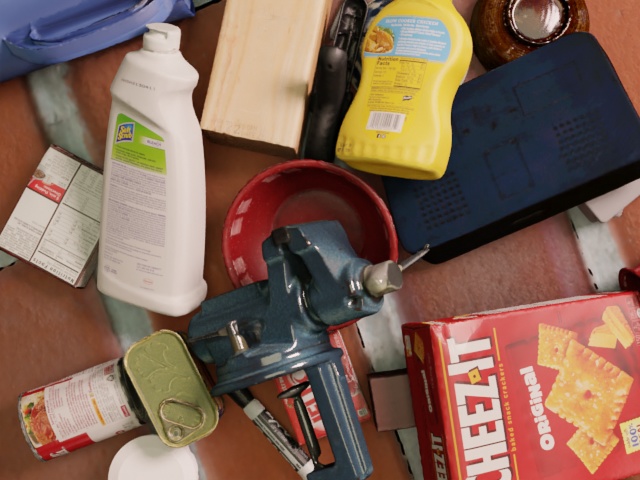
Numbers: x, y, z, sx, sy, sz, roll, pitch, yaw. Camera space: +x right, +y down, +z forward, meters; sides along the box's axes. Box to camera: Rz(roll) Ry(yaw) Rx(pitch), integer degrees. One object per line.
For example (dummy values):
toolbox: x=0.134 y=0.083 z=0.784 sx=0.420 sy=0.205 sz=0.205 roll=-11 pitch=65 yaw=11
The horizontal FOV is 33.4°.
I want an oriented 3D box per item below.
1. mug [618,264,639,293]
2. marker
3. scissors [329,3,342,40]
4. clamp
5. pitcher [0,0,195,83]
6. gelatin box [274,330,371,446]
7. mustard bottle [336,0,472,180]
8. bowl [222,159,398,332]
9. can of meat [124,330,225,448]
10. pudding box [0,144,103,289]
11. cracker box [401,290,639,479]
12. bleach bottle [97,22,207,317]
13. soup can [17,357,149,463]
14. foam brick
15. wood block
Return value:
mug: x=0.337 y=0.053 z=0.972 sx=0.081 sy=0.093 sz=0.117 roll=-32 pitch=117 yaw=-5
marker: x=-0.045 y=0.178 z=1.004 sx=0.020 sy=0.020 sz=0.121 roll=-43 pitch=86 yaw=-1
scissors: x=0.043 y=-0.297 z=1.031 sx=0.096 sy=0.016 sz=0.202 roll=42 pitch=88 yaw=5
clamp: x=0.009 y=-0.125 z=0.961 sx=0.039 sy=0.120 sz=0.171 roll=16 pitch=119 yaw=11
pitcher: x=-0.244 y=-0.219 z=0.975 sx=0.243 sy=0.149 sz=0.145 roll=-22 pitch=92 yaw=4
gelatin box: x=-0.001 y=0.138 z=0.999 sx=0.073 sy=0.030 sz=0.089 roll=-21 pitch=86 yaw=0
mustard bottle: x=0.080 y=-0.152 z=0.927 sx=0.096 sy=0.058 sz=0.191 roll=9 pitch=81 yaw=30
bowl: x=-0.006 y=0.001 z=0.982 sx=0.162 sy=0.055 sz=0.162 roll=2 pitch=105 yaw=9
can of meat: x=-0.130 y=0.133 z=0.976 sx=0.057 sy=0.084 sz=0.102 roll=-28 pitch=86 yaw=0
pudding box: x=-0.240 y=-0.022 z=1.012 sx=0.090 sy=0.039 sz=0.113 roll=28 pitch=89 yaw=2
cracker box: x=0.192 y=0.139 z=0.943 sx=0.213 sy=0.072 sz=0.164 roll=-8 pitch=87 yaw=-19
bleach bottle: x=-0.141 y=-0.063 z=0.943 sx=0.103 sy=0.068 sz=0.251 roll=16 pitch=114 yaw=16
soup can: x=-0.218 y=0.156 z=0.986 sx=0.102 sy=0.068 sz=0.068 roll=-20 pitch=86 yaw=0
foam brick: x=0.085 y=0.145 z=0.985 sx=0.078 sy=0.053 sz=0.051 roll=-8 pitch=86 yaw=0
wood block: x=-0.043 y=-0.187 z=0.990 sx=0.090 sy=0.091 sz=0.206 roll=12 pitch=87 yaw=2
